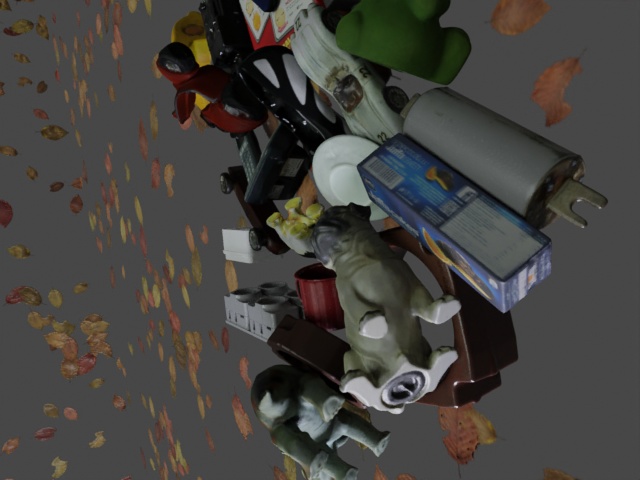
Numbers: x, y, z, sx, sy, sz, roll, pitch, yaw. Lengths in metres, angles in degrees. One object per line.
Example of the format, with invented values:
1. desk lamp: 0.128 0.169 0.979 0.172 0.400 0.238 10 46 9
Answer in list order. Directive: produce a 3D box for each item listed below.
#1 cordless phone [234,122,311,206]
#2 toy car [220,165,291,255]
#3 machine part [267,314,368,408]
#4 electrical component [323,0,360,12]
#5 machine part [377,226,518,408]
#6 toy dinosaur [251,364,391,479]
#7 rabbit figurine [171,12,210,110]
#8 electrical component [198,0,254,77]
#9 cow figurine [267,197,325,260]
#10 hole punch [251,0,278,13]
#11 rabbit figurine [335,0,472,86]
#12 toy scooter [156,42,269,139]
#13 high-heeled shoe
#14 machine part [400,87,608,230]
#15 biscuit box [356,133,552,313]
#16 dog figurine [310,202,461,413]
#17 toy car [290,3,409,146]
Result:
1. cordless phone: -0.095 -0.164 0.887 0.146 0.089 0.184 -57 49 48
2. toy car: -0.105 -0.054 0.926 0.202 0.089 0.053 56 146 31
3. machine part: 0.008 0.172 0.768 0.179 0.056 0.179 29 162 10
4. electrical component: 0.027 -0.308 0.667 0.021 0.063 0.094 -29 76 55
5. machine part: 0.119 0.082 0.629 0.201 0.087 0.201 -15 86 57
6. toy dinosaur: -0.031 0.243 0.758 0.192 0.131 0.404 18 150 38
7. rabbit figurine: -0.230 -0.327 1.018 0.162 0.122 0.173 56 160 36
8. electrical component: -0.116 -0.319 0.837 0.058 0.115 0.134 -36 70 60
9. cow figurine: -0.002 -0.001 0.797 0.168 0.068 0.098 24 153 55
10. hole punch: -0.104 -0.374 0.698 0.142 0.092 0.115 55 135 39
11. rabbit figurine: 0.082 -0.265 0.543 0.121 0.159 0.170 45 120 54
12. toy scooter: -0.173 -0.212 0.834 0.135 0.184 0.075 -49 14 53
13. high-heeled shoe: -0.023 -0.133 0.719 0.086 0.145 0.248 5 107 58
14. machine part: 0.160 -0.083 0.521 0.243 0.079 0.079 44 134 40
15. biscuit box: 0.121 -0.023 0.516 0.203 0.059 0.062 46 172 38
16. dog figurine: 0.051 0.069 0.582 0.191 0.121 0.172 -124 40 -53
17. toy car: 0.036 -0.193 0.653 0.201 0.056 0.073 51 148 -2
